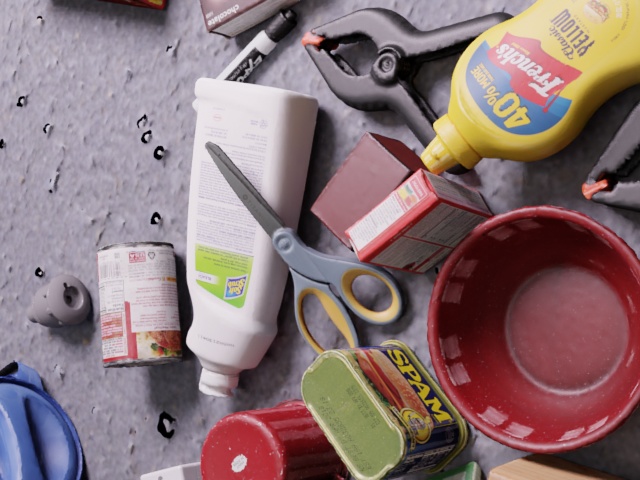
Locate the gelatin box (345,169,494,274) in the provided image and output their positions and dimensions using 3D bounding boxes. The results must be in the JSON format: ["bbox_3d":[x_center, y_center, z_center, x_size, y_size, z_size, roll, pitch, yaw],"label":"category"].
[{"bbox_3d":[0.072,-0.011,0.756,0.073,0.089,0.030,-40,62,25],"label":"gelatin box"}]

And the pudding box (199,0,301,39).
[{"bbox_3d":[-0.053,-0.232,0.886,0.114,0.039,0.090,-24,73,30],"label":"pudding box"}]

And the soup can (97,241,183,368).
[{"bbox_3d":[-0.155,0.056,0.915,0.069,0.068,0.102,-11,80,33],"label":"soup can"}]

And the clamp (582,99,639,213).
[{"bbox_3d":[0.261,-0.081,0.666,0.210,0.036,0.164,-20,74,32],"label":"clamp"}]

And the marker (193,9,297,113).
[{"bbox_3d":[-0.063,-0.149,0.898,0.121,0.020,0.020,-42,65,24],"label":"marker"}]

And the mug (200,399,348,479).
[{"bbox_3d":[-0.028,0.175,0.813,0.117,0.081,0.093,24,100,32],"label":"mug"}]

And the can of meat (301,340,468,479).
[{"bbox_3d":[0.044,0.123,0.767,0.057,0.083,0.102,-50,61,24],"label":"can of meat"}]

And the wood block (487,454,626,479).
[{"bbox_3d":[0.205,0.207,0.650,0.206,0.090,0.091,13,95,34],"label":"wood block"}]

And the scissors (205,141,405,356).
[{"bbox_3d":[-0.005,0.001,0.808,0.096,0.016,0.202,-22,98,18],"label":"scissors"}]

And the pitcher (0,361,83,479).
[{"bbox_3d":[-0.344,0.229,1.004,0.243,0.149,0.145,-35,83,30],"label":"pitcher"}]

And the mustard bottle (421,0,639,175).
[{"bbox_3d":[0.147,-0.109,0.716,0.192,0.058,0.096,-39,68,16],"label":"mustard bottle"}]

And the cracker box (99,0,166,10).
[{"bbox_3d":[-0.199,-0.331,0.972,0.164,0.072,0.214,16,96,34],"label":"cracker box"}]

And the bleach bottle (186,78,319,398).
[{"bbox_3d":[-0.070,0.000,0.867,0.103,0.068,0.251,13,96,32],"label":"bleach bottle"}]

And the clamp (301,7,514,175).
[{"bbox_3d":[0.066,-0.137,0.801,0.172,0.039,0.120,33,98,25],"label":"clamp"}]

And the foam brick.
[{"bbox_3d":[0.042,-0.034,0.799,0.051,0.052,0.078,46,111,28],"label":"foam brick"}]

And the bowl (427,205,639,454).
[{"bbox_3d":[0.155,0.059,0.715,0.162,0.055,0.162,-3,85,34],"label":"bowl"}]
